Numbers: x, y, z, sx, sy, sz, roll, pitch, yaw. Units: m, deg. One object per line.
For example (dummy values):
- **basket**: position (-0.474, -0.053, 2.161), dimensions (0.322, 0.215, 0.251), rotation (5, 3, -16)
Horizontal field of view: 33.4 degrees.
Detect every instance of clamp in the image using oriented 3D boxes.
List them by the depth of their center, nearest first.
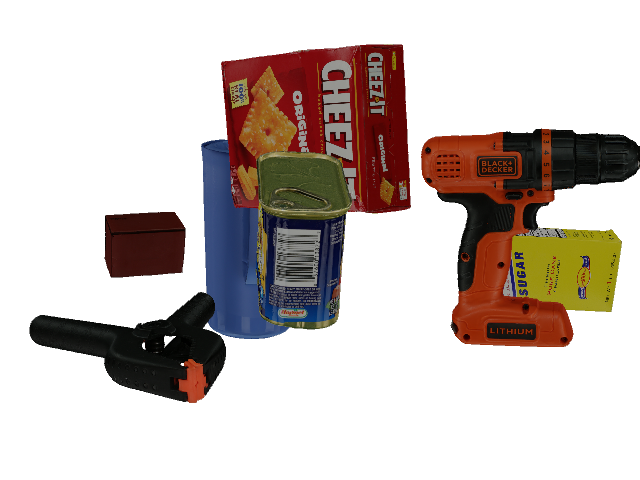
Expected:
- **clamp**: position (-0.127, 0.082, 0.867), dimensions (0.164, 0.036, 0.210), rotation (-11, 15, -31)

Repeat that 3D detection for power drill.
- **power drill**: position (0.182, -0.004, 0.925), dimensions (0.184, 0.188, 0.057), rotation (0, 13, 14)

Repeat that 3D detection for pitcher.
- **pitcher**: position (-0.084, -0.003, 1.329), dimensions (0.145, 0.243, 0.148), rotation (12, 16, 36)

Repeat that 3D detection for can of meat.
- **can of meat**: position (-0.014, -0.001, 0.696), dimensions (0.057, 0.084, 0.102), rotation (2, 25, -6)

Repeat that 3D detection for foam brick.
- **foam brick**: position (-0.186, 0.003, 1.124), dimensions (0.078, 0.051, 0.053), rotation (-3, 23, -18)

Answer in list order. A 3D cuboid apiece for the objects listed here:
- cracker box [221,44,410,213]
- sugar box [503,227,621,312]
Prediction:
- **cracker box**: position (-0.010, -0.113, 1.107), dimensions (0.071, 0.164, 0.214), rotation (-10, 10, -42)
- **sugar box**: position (0.258, 0.033, 1.258), dimensions (0.176, 0.093, 0.048), rotation (1, 20, -2)
